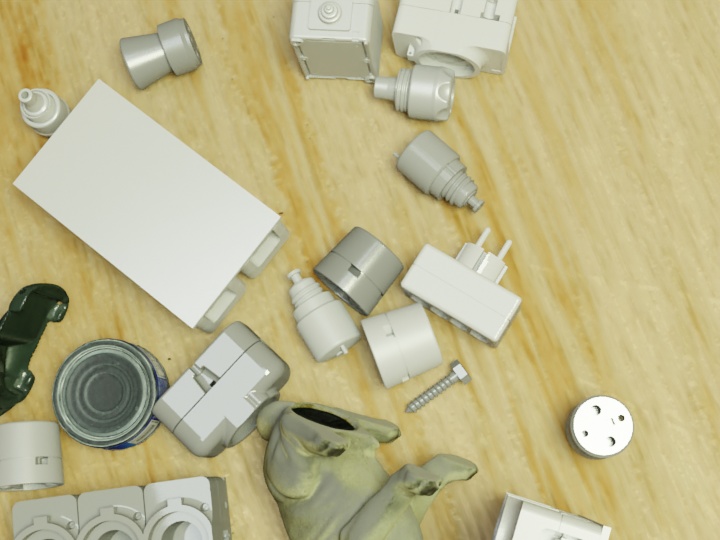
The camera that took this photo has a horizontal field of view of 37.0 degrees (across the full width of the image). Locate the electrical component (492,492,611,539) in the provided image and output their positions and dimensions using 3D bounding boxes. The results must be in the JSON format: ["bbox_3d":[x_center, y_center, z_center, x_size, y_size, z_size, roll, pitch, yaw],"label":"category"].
[{"bbox_3d":[0.110,0.205,0.700,0.060,0.186,0.105,16,81,10],"label":"electrical component"}]

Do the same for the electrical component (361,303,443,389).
[{"bbox_3d":[0.032,0.055,0.806,0.047,0.055,0.055,-21,77,-1],"label":"electrical component"}]

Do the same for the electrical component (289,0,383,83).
[{"bbox_3d":[-0.017,-0.192,0.838,0.062,0.096,0.061,4,79,7],"label":"electrical component"}]

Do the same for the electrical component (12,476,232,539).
[{"bbox_3d":[-0.175,0.207,0.797,0.150,0.061,0.089,-9,78,5],"label":"electrical component"}]

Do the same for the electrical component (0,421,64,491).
[{"bbox_3d":[-0.256,0.142,0.824,0.055,0.055,0.047,-7,75,5],"label":"electrical component"}]

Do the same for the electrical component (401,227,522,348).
[{"bbox_3d":[0.086,0.004,0.813,0.083,0.047,0.075,31,84,11],"label":"electrical component"}]

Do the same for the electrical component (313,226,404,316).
[{"bbox_3d":[0.000,0.000,0.821,0.055,0.055,0.047,39,82,12],"label":"electrical component"}]

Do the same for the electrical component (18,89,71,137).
[{"bbox_3d":[-0.259,-0.131,0.872,0.035,0.061,0.035,-1,79,6],"label":"electrical component"}]

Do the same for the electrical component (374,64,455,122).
[{"bbox_3d":[0.043,-0.141,0.848,0.062,0.043,0.043,8,80,10],"label":"electrical component"}]

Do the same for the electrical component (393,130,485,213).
[{"bbox_3d":[0.064,-0.074,0.834,0.078,0.040,0.040,42,87,13],"label":"electrical component"}]

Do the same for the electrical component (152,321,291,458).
[{"bbox_3d":[-0.101,0.094,0.814,0.059,0.053,0.095,42,87,12],"label":"electrical component"}]

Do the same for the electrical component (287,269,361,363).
[{"bbox_3d":[-0.032,0.034,0.824,0.040,0.040,0.078,-32,77,0],"label":"electrical component"}]

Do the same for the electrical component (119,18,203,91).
[{"bbox_3d":[-0.162,-0.177,0.879,0.055,0.045,0.045,-20,77,2],"label":"electrical component"}]

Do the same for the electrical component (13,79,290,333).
[{"bbox_3d":[-0.160,-0.048,0.845,0.186,0.060,0.105,37,86,12],"label":"electrical component"}]

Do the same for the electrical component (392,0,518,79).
[{"bbox_3d":[0.074,-0.188,0.850,0.089,0.050,0.055,12,80,9],"label":"electrical component"}]

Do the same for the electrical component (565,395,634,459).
[{"bbox_3d":[0.173,0.114,0.777,0.045,0.055,0.045,-1,79,6],"label":"electrical component"}]
